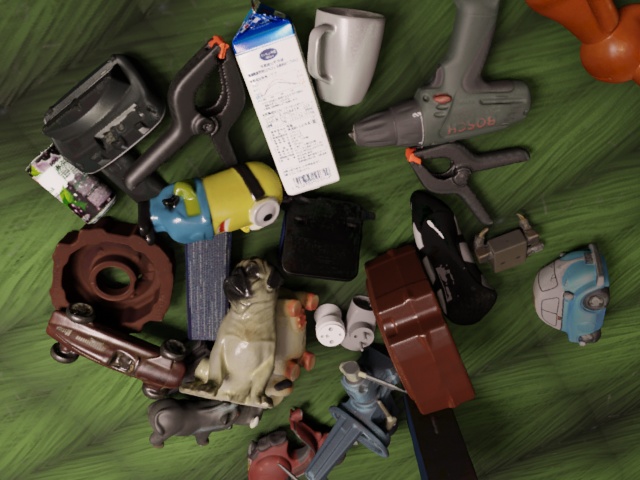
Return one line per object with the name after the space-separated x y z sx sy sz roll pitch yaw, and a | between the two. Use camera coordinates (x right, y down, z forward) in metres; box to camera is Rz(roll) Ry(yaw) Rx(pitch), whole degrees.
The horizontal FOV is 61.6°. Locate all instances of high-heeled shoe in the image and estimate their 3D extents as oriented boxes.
0.192 0.034 0.817 0.086 0.145 0.248 -28 144 1 | high-heeled shoe

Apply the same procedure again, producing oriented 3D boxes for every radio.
0.190 0.337 0.861 0.073 0.230 0.130 -11 120 3 | radio

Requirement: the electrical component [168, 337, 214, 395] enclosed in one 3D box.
-0.202 0.190 0.837 0.119 0.075 0.047 -33 114 14 | electrical component

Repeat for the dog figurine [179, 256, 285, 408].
-0.110 0.130 0.754 0.121 0.190 0.172 20 157 -25 | dog figurine

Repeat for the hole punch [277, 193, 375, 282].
-0.002 -0.002 0.763 0.142 0.092 0.115 8 85 -6 | hole punch

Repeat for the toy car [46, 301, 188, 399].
-0.285 0.158 0.755 0.202 0.053 0.089 26 112 -13 | toy car

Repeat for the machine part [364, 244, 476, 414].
0.137 0.125 0.764 0.087 0.201 0.201 -21 117 8 | machine part

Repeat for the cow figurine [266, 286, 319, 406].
-0.074 0.164 0.820 0.127 0.085 0.194 13 107 33 | cow figurine

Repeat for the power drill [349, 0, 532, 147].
0.152 -0.217 0.664 0.232 0.086 0.207 -3 113 -4 | power drill

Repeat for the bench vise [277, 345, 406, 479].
0.049 0.297 0.851 0.240 0.129 0.223 -48 150 -20 | bench vise

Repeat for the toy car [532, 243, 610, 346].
0.384 0.084 0.833 0.103 0.109 0.161 4 131 18 | toy car

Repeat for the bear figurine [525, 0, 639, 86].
0.339 -0.276 0.632 0.196 0.120 0.132 28 107 -20 | bear figurine

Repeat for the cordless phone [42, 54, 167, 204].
-0.238 -0.123 0.686 0.146 0.089 0.184 -35 126 9 | cordless phone

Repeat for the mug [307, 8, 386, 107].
0.026 -0.214 0.640 0.081 0.109 0.107 21 124 26 | mug

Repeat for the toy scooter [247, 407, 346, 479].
-0.054 0.357 0.933 0.184 0.075 0.135 -22 117 2 | toy scooter

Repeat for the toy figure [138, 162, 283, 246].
-0.134 -0.046 0.670 0.180 0.082 0.089 -10 95 -13 | toy figure

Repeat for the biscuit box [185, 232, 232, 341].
-0.159 0.048 0.776 0.063 0.059 0.202 3 117 -7 | biscuit box

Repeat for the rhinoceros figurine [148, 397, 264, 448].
-0.184 0.278 0.865 0.190 0.073 0.112 8 137 -35 | rhinoceros figurine

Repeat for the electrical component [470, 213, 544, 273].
0.281 0.006 0.809 0.102 0.045 0.078 -25 145 10 | electrical component

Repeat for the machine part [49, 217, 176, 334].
-0.292 0.051 0.769 0.179 0.056 0.179 -3 116 -5 | machine part
